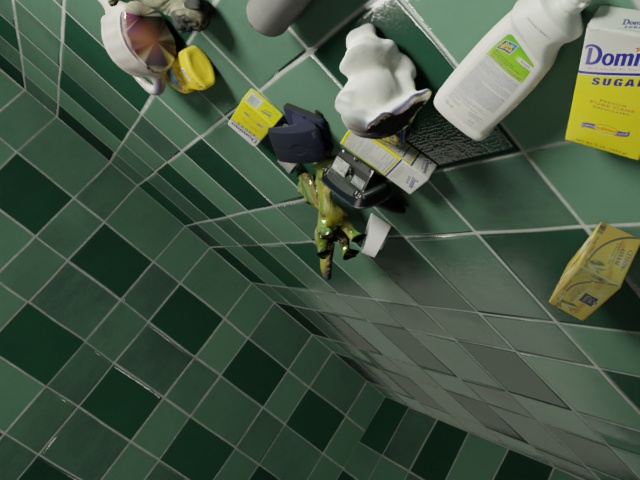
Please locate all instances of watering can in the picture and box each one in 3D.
[{"bbox_3d":[-0.442,-0.483,1.156,0.105,0.341,0.225,-43,32,-26],"label":"watering can"}]

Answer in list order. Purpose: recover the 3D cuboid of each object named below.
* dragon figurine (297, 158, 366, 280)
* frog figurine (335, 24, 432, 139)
[{"bbox_3d":[0.004,-0.066,1.320,0.123,0.247,0.402,-15,-23,-19],"label":"dragon figurine"},{"bbox_3d":[0.080,-0.240,0.793,0.136,0.161,0.122,-34,-17,11],"label":"frog figurine"}]
